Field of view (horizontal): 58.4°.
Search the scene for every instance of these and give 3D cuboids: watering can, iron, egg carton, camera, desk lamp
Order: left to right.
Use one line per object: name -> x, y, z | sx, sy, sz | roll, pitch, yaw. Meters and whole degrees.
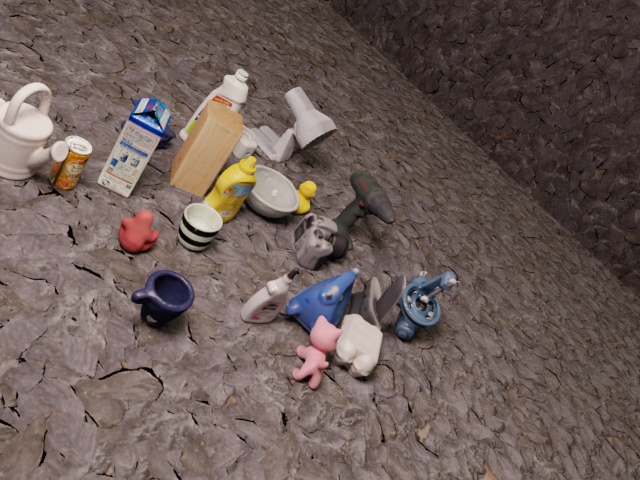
watering can -> -0.550, -0.209, 1.075 | 0.173, 0.193, 0.101 | 30, 34, -17
desk lamp -> -0.078, -0.328, 1.689 | 0.203, 0.213, 0.118 | 47, 33, 9
camera -> 0.014, 0.005, 1.494 | 0.137, 0.100, 0.143 | 24, 36, -25
iron -> 0.033, 0.121, 1.339 | 0.118, 0.141, 0.259 | 44, 32, 5
egg carton -> 0.086, 0.242, 1.318 | 0.107, 0.069, 0.150 | 35, 33, -9

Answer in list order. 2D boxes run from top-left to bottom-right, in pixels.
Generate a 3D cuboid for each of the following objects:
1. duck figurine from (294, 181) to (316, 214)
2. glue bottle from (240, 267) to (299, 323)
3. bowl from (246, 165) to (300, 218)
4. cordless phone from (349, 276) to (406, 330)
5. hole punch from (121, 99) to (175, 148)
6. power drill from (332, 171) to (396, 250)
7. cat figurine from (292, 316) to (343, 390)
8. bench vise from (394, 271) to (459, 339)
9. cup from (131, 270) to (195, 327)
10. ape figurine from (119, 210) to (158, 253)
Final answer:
duck figurine -> -0.047, -0.126, 1.601 | 0.077, 0.086, 0.105 | 41, 32, 0
glue bottle -> -0.094, 0.112, 1.189 | 0.078, 0.173, 0.037 | 6, 46, -42
bowl -> -0.140, -0.114, 1.500 | 0.168, 0.074, 0.167 | 27, 35, -21
cordless phone -> 0.159, 0.136, 1.412 | 0.094, 0.184, 0.147 | 30, 34, -16
hole punch -> -0.414, -0.287, 1.405 | 0.108, 0.091, 0.101 | 49, 33, 12
power drill -> 0.112, -0.074, 1.590 | 0.076, 0.208, 0.229 | 16, 40, -34
cat figurine -> 0.003, 0.228, 1.202 | 0.067, 0.117, 0.128 | 29, 34, -18
bench vise -> 0.270, 0.131, 1.501 | 0.122, 0.219, 0.207 | 24, 36, -24
cup -> -0.299, 0.117, 1.042 | 0.118, 0.094, 0.091 | -3, 53, -48
ape figurine -> -0.360, -0.024, 1.148 | 0.078, 0.092, 0.076 | 37, 32, -6
